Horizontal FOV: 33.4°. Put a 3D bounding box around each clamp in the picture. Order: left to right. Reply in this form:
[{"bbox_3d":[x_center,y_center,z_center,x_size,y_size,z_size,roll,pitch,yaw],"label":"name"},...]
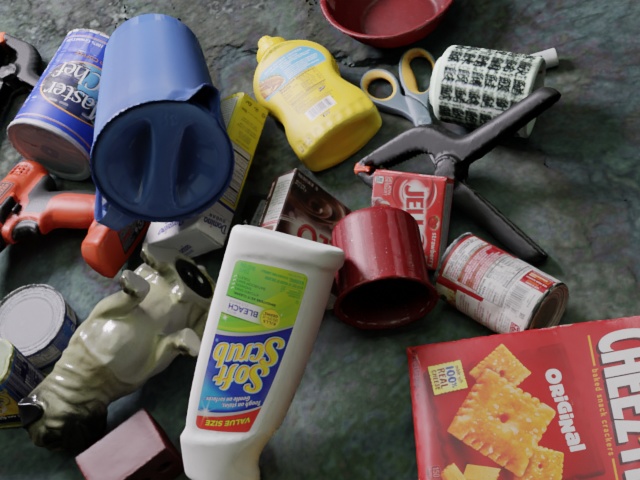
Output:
[{"bbox_3d":[-0.382,-0.188,1.305,0.120,0.039,0.172,-27,49,-9],"label":"clamp"},{"bbox_3d":[0.135,-0.075,1.035,0.210,0.036,0.164,12,90,30],"label":"clamp"}]

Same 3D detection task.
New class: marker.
[{"bbox_3d":[0.190,-0.177,1.126,0.121,0.020,0.020,-15,53,8],"label":"marker"}]

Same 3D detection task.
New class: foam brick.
[{"bbox_3d":[-0.169,0.201,0.961,0.078,0.053,0.051,-37,54,-7],"label":"foam brick"}]

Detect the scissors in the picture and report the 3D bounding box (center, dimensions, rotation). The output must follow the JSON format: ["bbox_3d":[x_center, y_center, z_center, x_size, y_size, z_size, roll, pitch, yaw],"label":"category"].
[{"bbox_3d":[0.090,-0.123,1.124,0.096,0.016,0.201,-8,55,14],"label":"scissors"}]

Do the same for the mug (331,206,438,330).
[{"bbox_3d":[0.054,0.030,0.968,0.093,0.117,0.081,-5,57,-3],"label":"mug"}]

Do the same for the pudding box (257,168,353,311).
[{"bbox_3d":[-0.007,0.001,1.010,0.039,0.113,0.090,-20,44,46],"label":"pudding box"}]

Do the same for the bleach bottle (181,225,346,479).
[{"bbox_3d":[-0.057,0.119,0.920,0.103,0.068,0.251,15,94,12],"label":"bleach bottle"}]

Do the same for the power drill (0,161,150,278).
[{"bbox_3d":[-0.289,-0.010,1.122,0.188,0.057,0.184,9,46,20],"label":"power drill"}]

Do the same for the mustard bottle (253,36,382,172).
[{"bbox_3d":[-0.019,-0.163,1.158,0.096,0.058,0.192,-36,54,1],"label":"mustard bottle"}]

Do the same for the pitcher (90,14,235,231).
[{"bbox_3d":[-0.170,-0.127,1.081,0.149,0.145,0.243,-12,35,-3],"label":"pitcher"}]

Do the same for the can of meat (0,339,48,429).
[{"bbox_3d":[-0.323,0.140,1.032,0.102,0.084,0.057,-8,54,13],"label":"can of meat"}]

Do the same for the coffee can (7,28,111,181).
[{"bbox_3d":[-0.273,-0.153,1.205,0.103,0.102,0.140,11,60,24],"label":"coffee can"}]

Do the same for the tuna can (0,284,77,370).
[{"bbox_3d":[-0.292,0.089,1.088,0.086,0.033,0.086,-9,55,12],"label":"tuna can"}]

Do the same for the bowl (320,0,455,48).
[{"bbox_3d":[0.084,-0.268,1.200,0.162,0.055,0.162,-8,55,12],"label":"bowl"}]

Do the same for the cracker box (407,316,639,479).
[{"bbox_3d":[0.184,0.156,0.867,0.214,0.072,0.164,-9,55,11],"label":"cracker box"}]

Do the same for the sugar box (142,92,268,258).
[{"bbox_3d":[-0.118,-0.065,1.113,0.094,0.048,0.176,-16,50,44],"label":"sugar box"}]

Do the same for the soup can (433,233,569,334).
[{"bbox_3d":[0.161,0.045,0.953,0.102,0.068,0.068,31,70,31],"label":"soup can"}]

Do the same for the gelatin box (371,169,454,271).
[{"bbox_3d":[0.085,-0.020,1.017,0.073,0.030,0.089,8,96,22],"label":"gelatin box"}]
